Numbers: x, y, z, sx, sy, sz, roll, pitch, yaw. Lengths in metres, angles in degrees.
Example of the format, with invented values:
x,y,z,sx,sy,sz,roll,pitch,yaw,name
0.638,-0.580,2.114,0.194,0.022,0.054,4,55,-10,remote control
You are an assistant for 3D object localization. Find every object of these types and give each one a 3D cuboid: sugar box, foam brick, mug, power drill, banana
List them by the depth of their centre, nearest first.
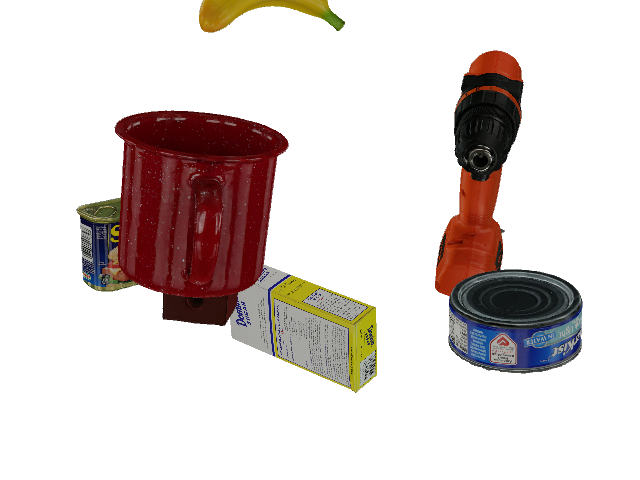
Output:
x,y,z,sx,sy,sz,roll,pitch,yaw,name
-0.065,-0.016,0.574,0.093,0.081,0.117,2,20,-15,mug
-0.093,0.022,0.852,0.053,0.078,0.051,6,14,6,foam brick
0.133,-0.046,0.892,0.057,0.188,0.184,10,32,10,power drill
-0.053,-0.235,1.035,0.197,0.070,0.037,-15,-31,-46,banana
-0.021,0.090,1.157,0.176,0.093,0.048,22,39,34,sugar box

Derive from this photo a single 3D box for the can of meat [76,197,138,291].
x,y,z,sx,sy,sz,roll,pitch,yaw,name
-0.210,0.002,1.156,0.101,0.084,0.058,-15,25,-40,can of meat

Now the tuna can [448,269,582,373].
x,y,z,sx,sy,sz,roll,pitch,yaw,name
0.125,0.050,0.688,0.086,0.034,0.086,-3,23,1,tuna can
